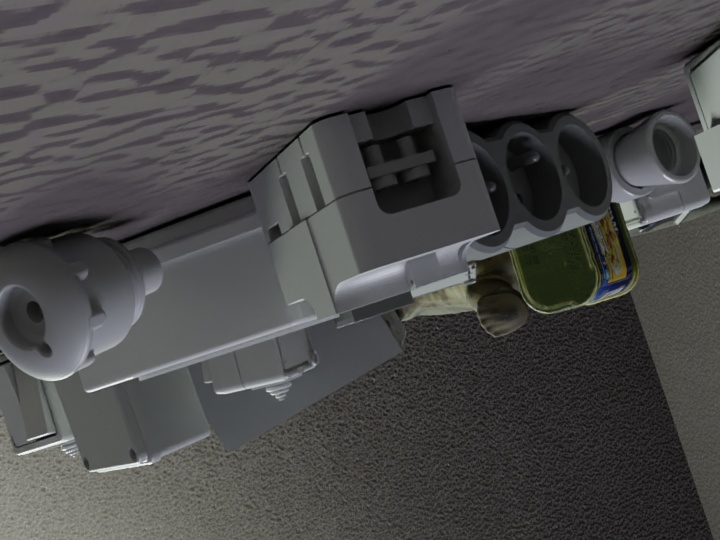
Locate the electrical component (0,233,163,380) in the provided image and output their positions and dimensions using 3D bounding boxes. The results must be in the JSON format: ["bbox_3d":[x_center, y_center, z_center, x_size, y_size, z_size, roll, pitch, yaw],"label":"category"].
[{"bbox_3d":[-0.095,0.008,0.374,0.048,0.048,0.062,-20,-176,33],"label":"electrical component"}]

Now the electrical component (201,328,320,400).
[{"bbox_3d":[-0.072,0.042,0.717,0.061,0.096,0.062,-14,179,19],"label":"electrical component"}]

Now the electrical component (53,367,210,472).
[{"bbox_3d":[-0.165,0.079,0.747,0.056,0.108,0.109,-20,179,-36],"label":"electrical component"}]

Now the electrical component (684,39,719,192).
[{"bbox_3d":[0.166,-0.066,0.417,0.061,0.061,0.096,-18,178,-3],"label":"electrical component"}]

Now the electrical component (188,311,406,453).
[{"bbox_3d":[-0.052,0.052,0.787,0.150,0.089,0.061,-31,-175,11],"label":"electrical component"}]

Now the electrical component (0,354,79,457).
[{"bbox_3d":[-0.247,0.104,0.852,0.062,0.096,0.061,-20,176,32],"label":"electrical component"}]

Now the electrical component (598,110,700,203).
[{"bbox_3d":[0.169,-0.067,0.648,0.045,0.045,0.055,-17,178,-34],"label":"electrical component"}]

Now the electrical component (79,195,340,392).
[{"bbox_3d":[-0.061,0.008,0.482,0.109,0.056,0.109,-19,178,19],"label":"electrical component"}]

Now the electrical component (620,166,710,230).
[{"bbox_3d":[0.197,-0.064,0.741,0.061,0.061,0.096,-18,178,-13],"label":"electrical component"}]

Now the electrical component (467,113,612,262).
[{"bbox_3d":[0.047,-0.030,0.476,0.074,0.052,0.138,-20,177,41],"label":"electrical component"}]

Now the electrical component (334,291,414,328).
[{"bbox_3d":[0.000,0.000,0.694,0.042,0.063,0.081,-16,177,-18],"label":"electrical component"}]

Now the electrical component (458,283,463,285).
[{"bbox_3d":[0.072,-0.018,0.854,0.035,0.061,0.035,-18,178,-1],"label":"electrical component"}]

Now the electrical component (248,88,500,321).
[{"bbox_3d":[0.003,-0.018,0.364,0.050,0.055,0.089,-17,178,-21],"label":"electrical component"}]

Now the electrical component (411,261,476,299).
[{"bbox_3d":[0.047,-0.017,0.783,0.062,0.061,0.096,-17,171,4],"label":"electrical component"}]
